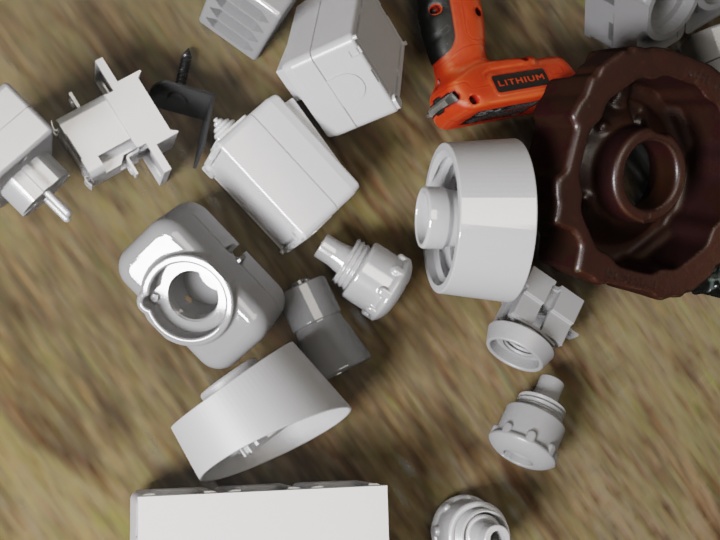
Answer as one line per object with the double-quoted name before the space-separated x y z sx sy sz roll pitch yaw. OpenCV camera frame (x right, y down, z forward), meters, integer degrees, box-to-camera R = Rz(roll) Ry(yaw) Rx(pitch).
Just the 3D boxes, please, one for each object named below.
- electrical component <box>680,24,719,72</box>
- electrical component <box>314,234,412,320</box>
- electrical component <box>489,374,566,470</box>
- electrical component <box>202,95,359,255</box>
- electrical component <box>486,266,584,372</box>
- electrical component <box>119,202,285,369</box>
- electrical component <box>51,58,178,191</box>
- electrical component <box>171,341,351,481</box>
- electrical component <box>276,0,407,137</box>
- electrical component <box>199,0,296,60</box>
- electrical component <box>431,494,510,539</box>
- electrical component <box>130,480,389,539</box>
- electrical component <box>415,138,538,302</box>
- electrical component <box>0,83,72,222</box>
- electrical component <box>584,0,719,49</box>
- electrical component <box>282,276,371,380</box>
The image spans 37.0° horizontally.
"electrical component" 0.298 -0.158 0.804 0.095 0.053 0.059 -18 87 1
"electrical component" 0.000 0.000 0.709 0.062 0.048 0.048 33 74 -3
"electrical component" 0.119 0.101 0.730 0.048 0.048 0.062 33 67 -10
"electrical component" -0.054 -0.067 0.693 0.061 0.062 0.096 -44 96 -17
"electrical component" 0.117 0.036 0.738 0.066 0.048 0.055 34 67 -9
"electrical component" -0.097 0.010 0.660 0.054 0.059 0.095 -42 96 17
"electrical component" -0.155 -0.086 0.677 0.064 0.042 0.081 -32 91 -15
"electrical component" -0.062 0.090 0.651 0.099 0.099 0.064 -34 86 -18
"electrical component" -0.011 -0.142 0.700 0.061 0.061 0.096 54 28 -35
"electrical component" -0.060 -0.190 0.698 0.047 0.083 0.075 35 74 -9
"electrical component" 0.077 0.171 0.696 0.048 0.062 0.048 2 81 -16
"electrical component" -0.062 0.177 0.654 0.150 0.062 0.089 1 82 -16
"electrical component" 0.069 -0.033 0.704 0.060 0.108 0.108 2 81 -10
"electrical component" -0.199 -0.058 0.637 0.075 0.083 0.047 46 73 -6
"electrical component" 0.240 -0.226 0.780 0.150 0.089 0.062 -32 50 -18
"electrical component" -0.026 0.037 0.698 0.044 0.044 0.065 -24 84 -18
